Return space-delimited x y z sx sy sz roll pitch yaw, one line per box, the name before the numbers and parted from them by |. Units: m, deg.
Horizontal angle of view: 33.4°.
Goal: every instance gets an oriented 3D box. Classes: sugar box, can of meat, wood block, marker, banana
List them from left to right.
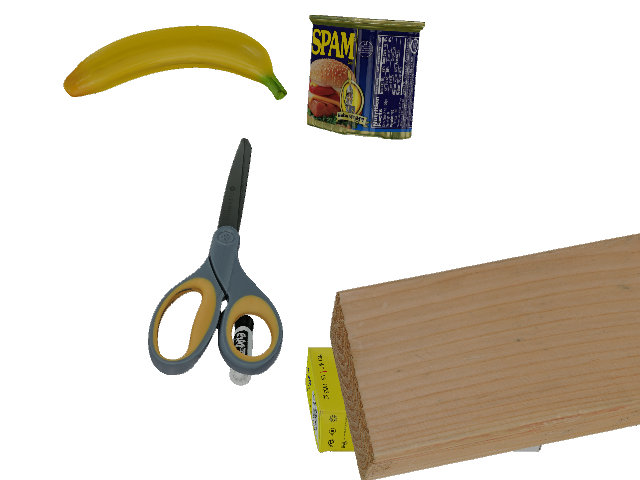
banana | -0.130 -0.162 0.959 0.197 0.069 0.037 -1 -33 -4
marker | -0.071 0.098 0.975 0.020 0.020 0.121 0 18 -2
can of meat | 0.030 -0.123 0.792 0.057 0.084 0.102 -3 14 -27
sugar box | 0.080 0.124 0.844 0.176 0.048 0.093 -2 28 -6
wood block | 0.115 0.062 0.584 0.206 0.091 0.090 -11 -20 -6

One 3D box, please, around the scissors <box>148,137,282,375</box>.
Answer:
scissors | -0.050 0.013 0.736 0.096 0.201 0.016 21 -35 8
